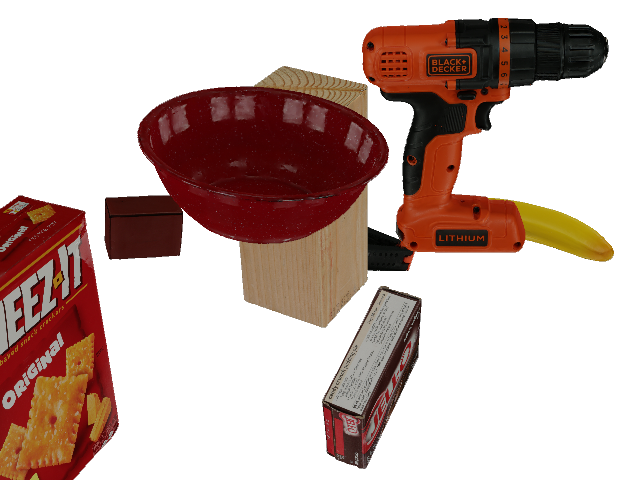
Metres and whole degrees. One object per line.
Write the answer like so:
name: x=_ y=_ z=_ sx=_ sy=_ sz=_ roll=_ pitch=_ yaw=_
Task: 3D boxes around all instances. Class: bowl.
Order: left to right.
bowl: x=-0.038 y=-0.044 z=0.698 sx=0.162 sy=0.055 sz=0.162 roll=4 pitch=31 yaw=-3

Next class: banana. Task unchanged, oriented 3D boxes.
banana: x=0.206 y=-0.013 z=1.100 sx=0.198 sy=0.037 sz=0.069 roll=10 pitch=37 yaw=21

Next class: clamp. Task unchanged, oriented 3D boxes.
clamp: x=0.004 y=0.000 z=1.183 sx=0.210 sy=0.036 sz=0.164 roll=16 pitch=20 yaw=-5

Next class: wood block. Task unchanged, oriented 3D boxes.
wood block: x=-0.016 y=-0.038 z=0.955 sx=0.091 sy=0.206 sz=0.090 roll=17 pitch=39 yaw=25

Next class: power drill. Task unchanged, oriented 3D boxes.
power drill: x=0.127 y=-0.083 z=0.842 sx=0.184 sy=0.188 sz=0.057 roll=1 pitch=27 yaw=8

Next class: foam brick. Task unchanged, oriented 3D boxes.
foam brick: x=-0.190 y=-0.015 z=1.142 sx=0.078 sy=0.051 sz=0.053 roll=-3 pitch=24 yaw=-16

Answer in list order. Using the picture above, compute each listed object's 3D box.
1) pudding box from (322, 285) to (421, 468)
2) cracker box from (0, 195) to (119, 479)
pudding box: x=0.040 y=0.105 z=0.817 sx=0.039 sy=0.113 sz=0.090 roll=18 pitch=-32 yaw=14
cracker box: x=-0.228 y=0.100 z=0.791 sx=0.072 sy=0.214 sz=0.164 roll=12 pitch=34 yaw=20
